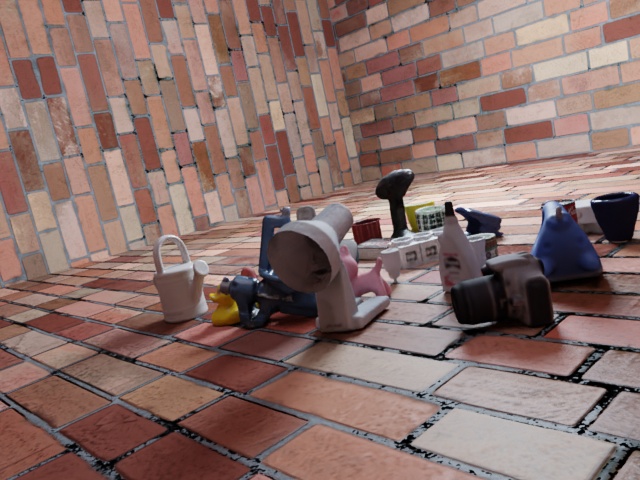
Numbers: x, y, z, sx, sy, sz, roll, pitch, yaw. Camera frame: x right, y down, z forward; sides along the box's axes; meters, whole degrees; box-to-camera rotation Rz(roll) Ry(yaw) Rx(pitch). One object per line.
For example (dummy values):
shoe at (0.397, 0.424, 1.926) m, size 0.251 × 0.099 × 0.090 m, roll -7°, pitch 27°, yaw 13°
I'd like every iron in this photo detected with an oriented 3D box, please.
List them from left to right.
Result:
iron at (0.432, -0.010, 1.051) m, size 0.118 × 0.141 × 0.259 m, roll -9°, pitch 10°, yaw 16°

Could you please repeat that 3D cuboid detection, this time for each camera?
camera at (0.269, 0.074, 0.881) m, size 0.136 × 0.101 × 0.143 m, roll -12°, pitch 9°, yaw 2°

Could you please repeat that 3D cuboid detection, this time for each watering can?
watering can at (-0.320, 0.082, 1.306) m, size 0.172 × 0.194 × 0.101 m, roll -10°, pitch 10°, yaw 15°

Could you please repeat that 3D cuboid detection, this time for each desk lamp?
desk lamp at (0.016, 0.051, 0.995) m, size 0.117 × 0.213 × 0.204 m, roll -6°, pitch 11°, yaw 33°

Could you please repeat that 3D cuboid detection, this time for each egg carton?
egg carton at (0.591, -0.051, 1.314) m, size 0.150 × 0.069 × 0.107 m, roll -7°, pitch 11°, yaw 29°

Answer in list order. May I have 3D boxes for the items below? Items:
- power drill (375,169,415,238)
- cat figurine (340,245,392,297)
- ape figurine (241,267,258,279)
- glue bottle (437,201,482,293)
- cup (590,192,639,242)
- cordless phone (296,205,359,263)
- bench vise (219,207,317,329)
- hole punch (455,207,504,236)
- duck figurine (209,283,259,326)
power drill at (0.229, -0.099, 1.639) m, size 0.076 × 0.208 × 0.229 m, roll -15°, pitch 10°, yaw -15°
cat figurine at (0.068, 0.067, 1.129) m, size 0.127 × 0.118 × 0.067 m, roll -9°, pitch 10°, yaw 18°
ape figurine at (-0.150, 0.104, 1.272) m, size 0.077 × 0.092 × 0.076 m, roll -9°, pitch 10°, yaw 18°
glue bottle at (0.248, 0.013, 1.052) m, size 0.037 × 0.173 × 0.077 m, roll -21°, pitch 13°, yaw -41°
cup at (0.619, -0.049, 1.186) m, size 0.118 × 0.095 × 0.091 m, roll -20°, pitch 12°, yaw -41°
cordless phone at (0.013, 0.005, 1.366) m, size 0.147 × 0.185 × 0.094 m, roll -8°, pitch 10°, yaw 21°
bench vise at (-0.099, 0.055, 1.100) m, size 0.207 × 0.220 × 0.121 m, roll -13°, pitch 9°, yaw -6°
hole punch at (0.409, -0.050, 1.478) m, size 0.101 × 0.091 × 0.108 m, roll -13°, pitch 9°, yaw -7°
duck figurine at (-0.182, 0.126, 1.197) m, size 0.104 × 0.086 × 0.077 m, roll -12°, pitch 9°, yaw 0°
